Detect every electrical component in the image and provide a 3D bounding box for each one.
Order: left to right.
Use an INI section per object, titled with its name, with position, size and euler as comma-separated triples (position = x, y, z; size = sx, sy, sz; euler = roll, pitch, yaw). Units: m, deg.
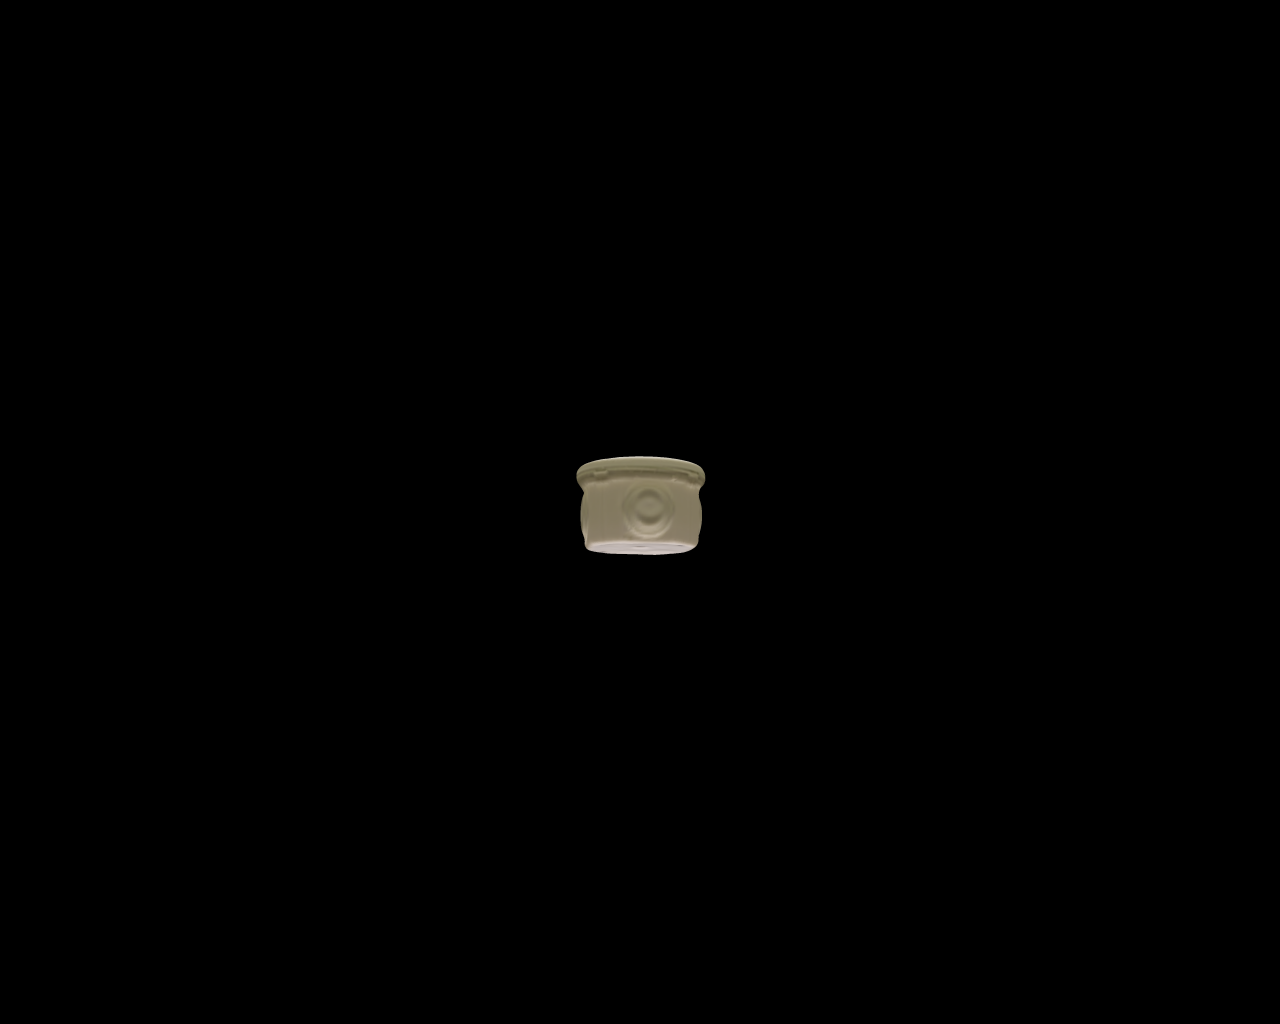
[electrical component]
position = 0.001, -0.003, 0.650
size = 0.080, 0.051, 0.080
euler = 0, -9, 0
